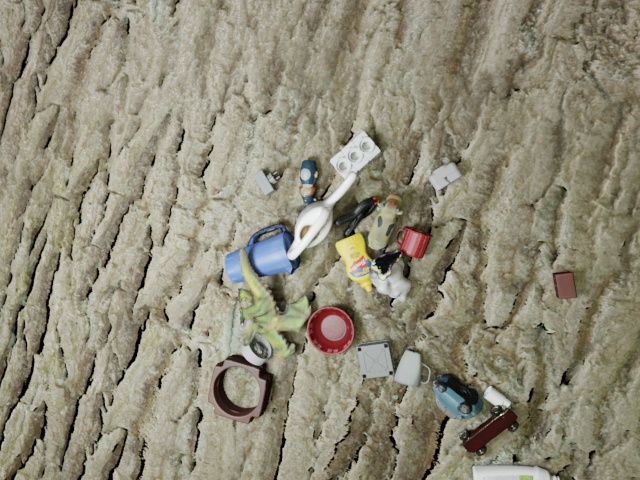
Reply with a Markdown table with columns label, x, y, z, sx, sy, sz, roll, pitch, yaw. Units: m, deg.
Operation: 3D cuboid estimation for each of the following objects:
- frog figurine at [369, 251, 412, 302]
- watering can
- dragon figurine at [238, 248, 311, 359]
| label | x | y | z | sx | sy | sz | roll | pitch | yaw |
| --- | --- | --- | --- | --- | --- | --- | --- | --- | --- |
| frog figurine | 0.233 | 0.120 | 1.670 | 0.122 | 0.140 | 0.156 | -1 | -40 | 32 |
| watering can | 0.005 | -0.084 | 1.664 | 0.103 | 0.346 | 0.226 | 36 | 7 | -9 |
| dragon figurine | -0.150 | 0.223 | 1.722 | 0.243 | 0.405 | 0.124 | -1 | 16 | -10 |
